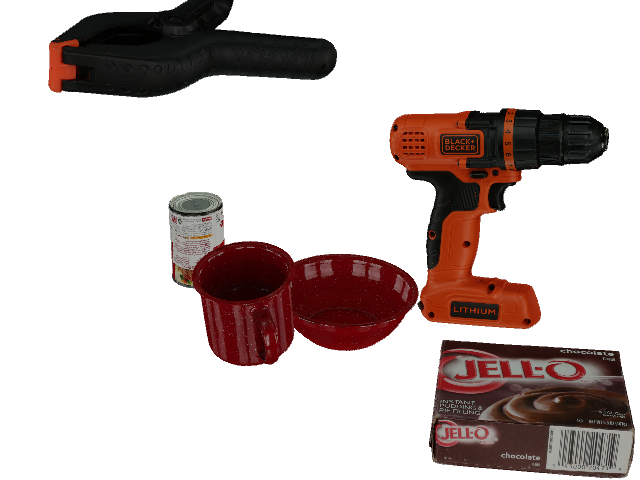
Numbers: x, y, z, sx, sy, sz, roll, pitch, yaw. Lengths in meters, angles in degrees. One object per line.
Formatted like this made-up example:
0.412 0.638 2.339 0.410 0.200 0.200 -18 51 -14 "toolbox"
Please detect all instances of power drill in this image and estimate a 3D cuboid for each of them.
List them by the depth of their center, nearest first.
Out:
0.153 -0.021 0.923 0.185 0.188 0.057 3 13 21 "power drill"

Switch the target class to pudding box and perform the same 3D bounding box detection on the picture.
0.125 0.098 0.636 0.113 0.039 0.090 5 25 8 "pudding box"

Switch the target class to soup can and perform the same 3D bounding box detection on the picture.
-0.153 -0.001 1.320 0.068 0.102 0.068 0 26 0 "soup can"

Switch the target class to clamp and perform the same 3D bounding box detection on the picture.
-0.089 -0.122 0.644 0.171 0.039 0.120 -10 31 -32 "clamp"

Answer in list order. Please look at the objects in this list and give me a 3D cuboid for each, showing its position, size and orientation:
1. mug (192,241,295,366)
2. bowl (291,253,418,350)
-0.062 0.066 0.968 0.093 0.081 0.117 -18 38 -18 "mug"
0.026 0.075 1.183 0.162 0.055 0.162 1 28 -1 "bowl"
